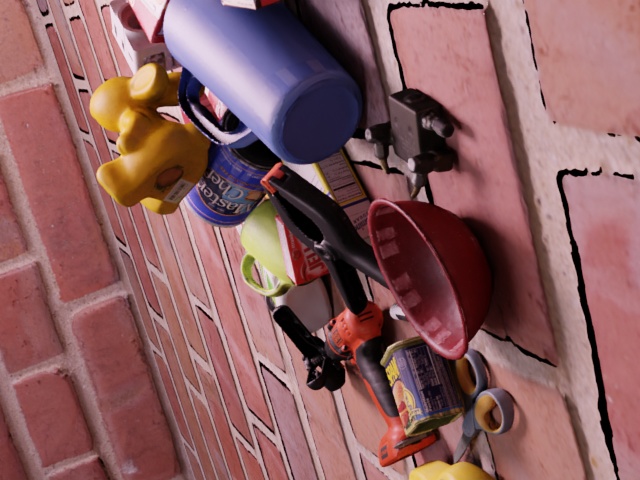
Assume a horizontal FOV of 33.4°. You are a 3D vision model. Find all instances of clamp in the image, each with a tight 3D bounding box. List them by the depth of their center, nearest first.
[{"bbox_3d":[0.015,0.007,1.113,0.210,0.036,0.165,44,157,-9],"label":"clamp"},{"bbox_3d":[-0.001,0.160,1.372,0.171,0.039,0.120,45,-159,-54],"label":"clamp"}]

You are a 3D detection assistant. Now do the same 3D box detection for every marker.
[{"bbox_3d":[0.104,0.079,1.105,0.121,0.020,0.020,5,114,71],"label":"marker"}]

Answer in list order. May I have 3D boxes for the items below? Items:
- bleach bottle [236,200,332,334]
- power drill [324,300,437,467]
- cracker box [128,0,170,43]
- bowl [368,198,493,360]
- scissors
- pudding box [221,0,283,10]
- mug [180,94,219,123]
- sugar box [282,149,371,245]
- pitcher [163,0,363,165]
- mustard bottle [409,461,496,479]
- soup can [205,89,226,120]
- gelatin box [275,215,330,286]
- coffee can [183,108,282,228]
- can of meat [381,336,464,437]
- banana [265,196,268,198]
[{"bbox_3d":[-0.066,0.018,1.477,0.251,0.068,0.102,-125,16,-47],"label":"bleach bottle"},{"bbox_3d":[0.063,0.173,1.271,0.188,0.057,0.184,64,166,12],"label":"power drill"},{"bbox_3d":[-0.162,-0.358,1.216,0.164,0.071,0.214,61,139,28],"label":"cracker box"},{"bbox_3d":[0.107,0.025,0.959,0.162,0.055,0.162,56,164,25],"label":"bowl"},{"bbox_3d":[0.148,0.170,1.083,0.202,0.016,0.096,120,129,-68],"label":"scissors"},{"bbox_3d":[-0.046,-0.259,1.056,0.114,0.090,0.039,29,138,65],"label":"pudding box"},{"bbox_3d":[-0.136,-0.164,1.446,0.093,0.081,0.117,23,131,67],"label":"mug"},{"bbox_3d":[0.008,-0.061,1.194,0.176,0.048,0.093,61,161,15],"label":"sugar box"},{"bbox_3d":[-0.064,-0.176,1.133,0.243,0.145,0.149,50,160,41],"label":"pitcher"},{"bbox_3d":[0.155,0.280,1.114,0.096,0.058,0.192,67,162,5],"label":"mustard bottle"},{"bbox_3d":[-0.112,-0.194,1.364,0.102,0.068,0.068,62,161,26],"label":"soup can"},{"bbox_3d":[-0.008,0.002,1.264,0.030,0.073,0.089,43,149,55],"label":"gelatin box"},{"bbox_3d":[-0.101,-0.092,1.321,0.141,0.102,0.103,-46,64,50],"label":"coffee can"},{"bbox_3d":[0.104,0.149,1.087,0.102,0.057,0.084,100,154,-71],"label":"can of meat"},{"bbox_3d":[-0.099,-0.096,1.496,0.069,0.037,0.198,46,174,-21],"label":"banana"}]
